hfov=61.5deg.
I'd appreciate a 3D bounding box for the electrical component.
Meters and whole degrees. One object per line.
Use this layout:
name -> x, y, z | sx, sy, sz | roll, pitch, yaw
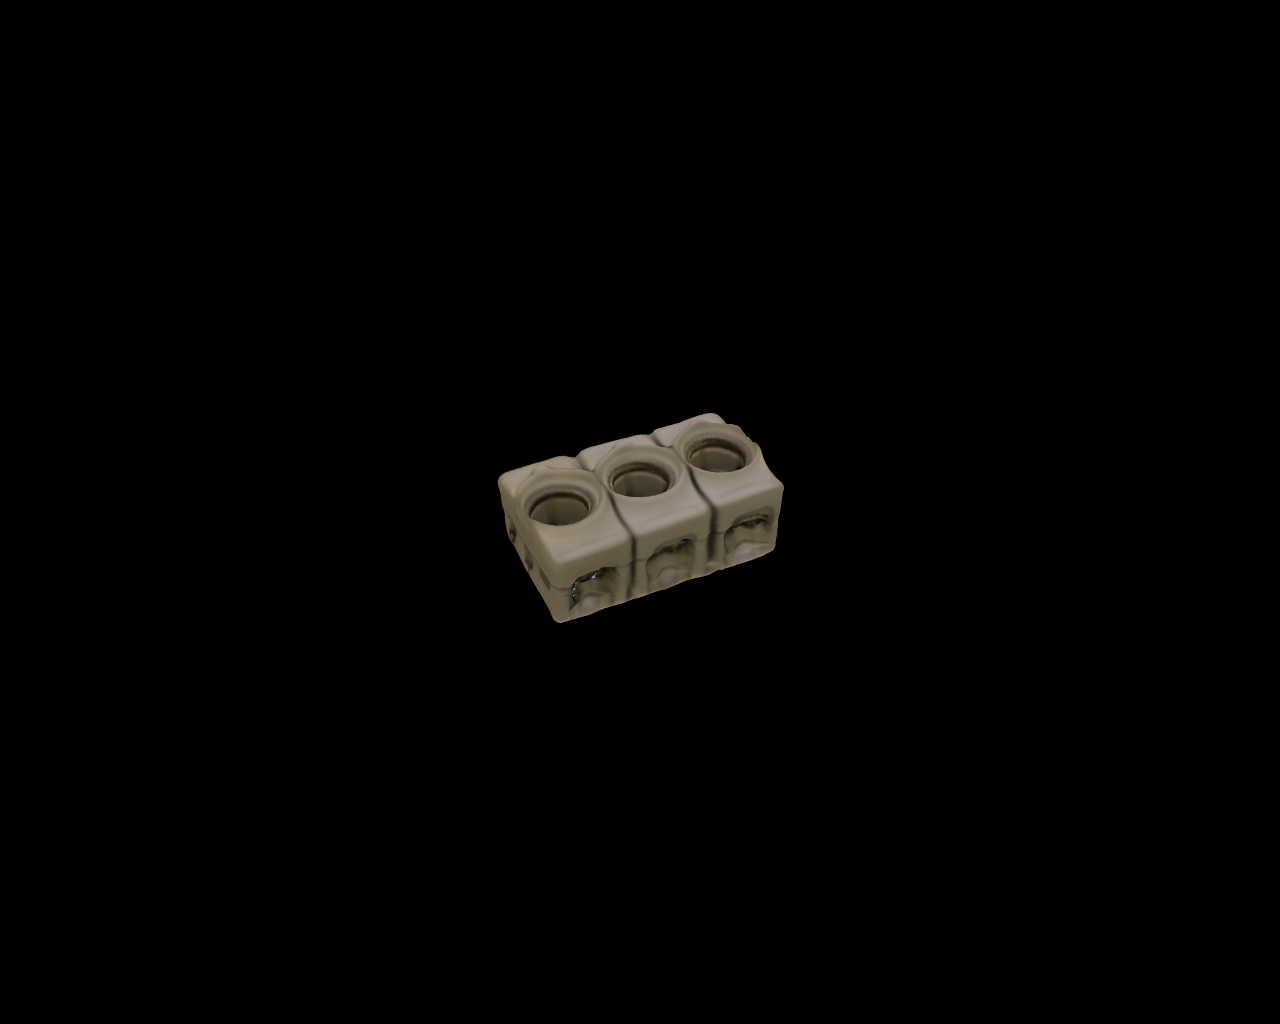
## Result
electrical component -> 0.001, -0.003, 0.650 | 0.150, 0.061, 0.090 | -18, 44, -19
